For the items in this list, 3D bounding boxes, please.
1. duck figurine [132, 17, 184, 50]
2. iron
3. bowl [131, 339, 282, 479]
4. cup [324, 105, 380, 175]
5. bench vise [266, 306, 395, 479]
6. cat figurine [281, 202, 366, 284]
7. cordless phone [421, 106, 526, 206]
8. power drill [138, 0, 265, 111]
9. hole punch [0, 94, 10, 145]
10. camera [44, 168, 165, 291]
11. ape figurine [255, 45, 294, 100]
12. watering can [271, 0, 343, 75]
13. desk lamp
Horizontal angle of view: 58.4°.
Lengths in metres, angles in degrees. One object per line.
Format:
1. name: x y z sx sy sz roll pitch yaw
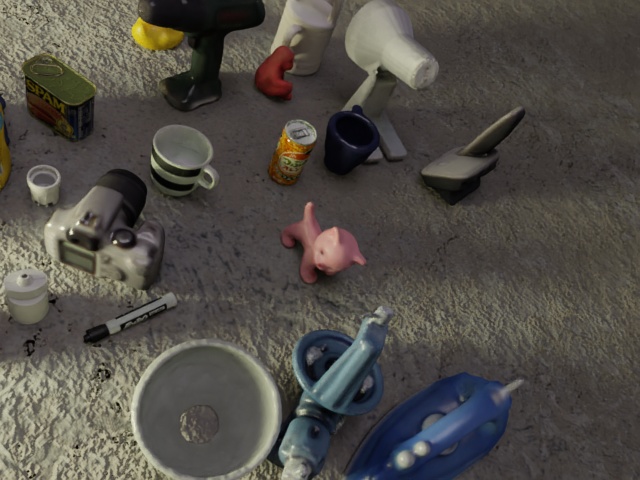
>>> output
1. duck figurine: -0.278 -0.389 1.000 0.077 0.086 0.105 42 52 8
2. iron: 0.143 0.246 0.712 0.259 0.141 0.118 -21 68 -33
3. bowl: -0.133 0.204 0.664 0.168 0.074 0.167 12 54 -16
4. cup: 0.045 -0.168 0.982 0.092 0.095 0.118 17 53 -12
5. bench vise: 0.026 0.178 0.657 0.122 0.219 0.207 15 53 -13
6. cat figurine: 0.008 0.003 0.835 0.067 0.117 0.127 -19 67 -32
7. cordless phone: 0.276 -0.162 1.020 0.094 0.185 0.148 45 52 10
8. power drill: -0.192 -0.309 0.904 0.075 0.208 0.230 46 52 12
9. hole punch: -0.484 -0.178 0.764 0.109 0.091 0.101 -18 66 -32
10. camera: -0.263 -0.027 0.749 0.143 0.100 0.137 22 52 -8
11. ape figurine: -0.073 -0.307 1.028 0.076 0.092 0.078 14 53 -14
12. watering can: -0.017 -0.417 1.062 0.101 0.194 0.173 17 53 -12
13. desk lamp: 0.117 -0.282 1.016 0.118 0.213 0.203 -12 63 -29
